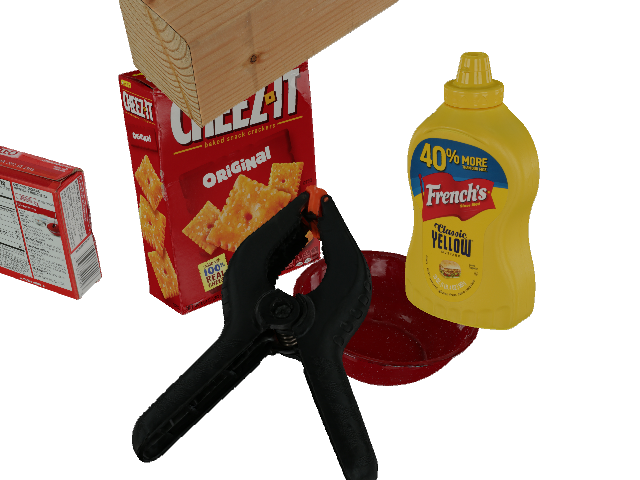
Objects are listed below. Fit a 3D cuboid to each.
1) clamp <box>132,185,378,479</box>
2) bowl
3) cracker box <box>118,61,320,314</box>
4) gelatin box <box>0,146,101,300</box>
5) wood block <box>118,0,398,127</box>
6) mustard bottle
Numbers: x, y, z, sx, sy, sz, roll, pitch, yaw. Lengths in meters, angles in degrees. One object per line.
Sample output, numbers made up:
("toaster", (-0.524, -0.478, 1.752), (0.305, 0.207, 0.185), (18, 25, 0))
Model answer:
("clamp", (-0.009, 0.051, 0.543), (0.120, 0.171, 0.039), (18, -27, 10))
("bowl", (0.053, 0.076, 0.924), (0.162, 0.055, 0.162), (6, 33, -4))
("cracker box", (-0.084, -0.060, 0.976), (0.163, 0.214, 0.072), (-20, 30, -32))
("gelatin box", (-0.181, -0.013, 0.678), (0.073, 0.089, 0.030), (16, 40, 22))
("wood block", (-0.037, -0.188, 0.795), (0.205, 0.090, 0.091), (-36, -28, -21))
("mustard bottle", (0.107, -0.037, 0.755), (0.096, 0.192, 0.058), (16, 27, 38))
